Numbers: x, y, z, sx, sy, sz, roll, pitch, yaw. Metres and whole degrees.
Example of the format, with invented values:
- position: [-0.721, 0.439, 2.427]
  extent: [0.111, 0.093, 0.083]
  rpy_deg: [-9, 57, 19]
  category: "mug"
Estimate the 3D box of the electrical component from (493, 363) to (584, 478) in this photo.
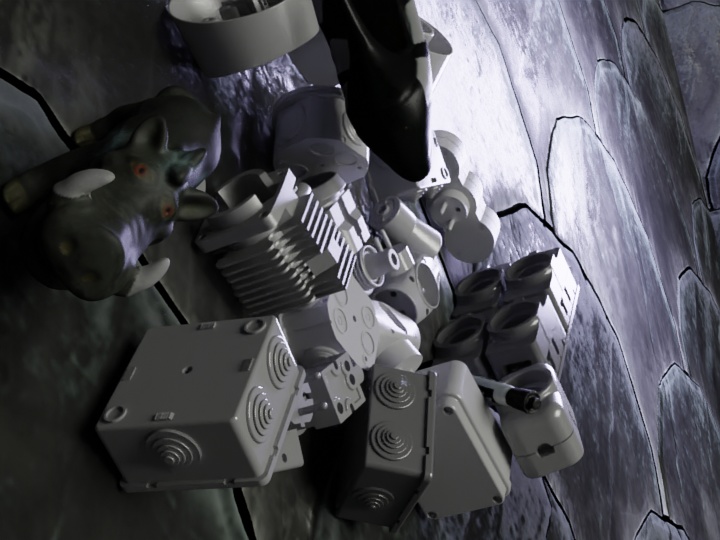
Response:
- position: [0.148, 0.122, 0.908]
  extent: [0.059, 0.054, 0.095]
  rpy_deg: [62, 12, -18]
  category: "electrical component"

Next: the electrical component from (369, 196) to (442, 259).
- position: [0.038, -0.036, 0.969]
  extent: [0.065, 0.044, 0.044]
  rpy_deg: [43, 38, -37]
  category: "electrical component"

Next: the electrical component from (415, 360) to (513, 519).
- position: [0.069, 0.140, 0.874]
  extent: [0.113, 0.078, 0.057]
  rpy_deg: [61, 25, -22]
  category: "electrical component"

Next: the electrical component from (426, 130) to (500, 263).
- position: [0.092, -0.065, 1.078]
  extent: [0.138, 0.052, 0.073]
  rpy_deg: [62, 28, -21]
  category: "electrical component"

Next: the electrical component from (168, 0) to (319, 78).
- position: [-0.081, -0.180, 0.765]
  extent: [0.099, 0.099, 0.064]
  rpy_deg: [-62, 135, -56]
  category: "electrical component"

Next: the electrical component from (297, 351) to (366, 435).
- position: [-0.034, 0.085, 0.730]
  extent: [0.066, 0.055, 0.048]
  rpy_deg: [-33, 103, -63]
  category: "electrical component"

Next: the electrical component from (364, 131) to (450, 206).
- position: [0.038, -0.110, 1.004]
  extent: [0.100, 0.048, 0.099]
  rpy_deg: [-19, 90, -63]
  category: "electrical component"

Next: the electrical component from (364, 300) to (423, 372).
- position: [0.023, 0.065, 0.849]
  extent: [0.079, 0.043, 0.077]
  rpy_deg: [49, 16, 26]
  category: "electrical component"

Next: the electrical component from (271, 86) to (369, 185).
- position: [-0.029, -0.102, 0.833]
  extent: [0.080, 0.080, 0.051]
  rpy_deg: [38, 46, -49]
  category: "electrical component"

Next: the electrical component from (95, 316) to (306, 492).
- position: [-0.087, 0.071, 0.591]
  extent: [0.099, 0.100, 0.048]
  rpy_deg: [-72, 150, -50]
  category: "electrical component"

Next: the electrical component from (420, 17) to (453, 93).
- position: [0.039, -0.211, 1.035]
  extent: [0.099, 0.064, 0.099]
  rpy_deg: [25, 30, -15]
  category: "electrical component"

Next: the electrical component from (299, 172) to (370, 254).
- position: [-0.031, -0.039, 0.815]
  extent: [0.057, 0.058, 0.078]
  rpy_deg: [67, 25, -16]
  category: "electrical component"

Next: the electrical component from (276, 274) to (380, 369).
- position: [-0.025, 0.042, 0.782]
  extent: [0.080, 0.051, 0.080]
  rpy_deg: [42, 39, -46]
  category: "electrical component"

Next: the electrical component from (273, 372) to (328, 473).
- position: [-0.054, 0.083, 0.669]
  extent: [0.047, 0.076, 0.083]
  rpy_deg: [6, 69, -62]
  category: "electrical component"

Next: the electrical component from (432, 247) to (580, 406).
- position: [0.143, 0.052, 1.042]
  extent: [0.060, 0.105, 0.186]
  rpy_deg: [62, 27, -19]
  category: "electrical component"

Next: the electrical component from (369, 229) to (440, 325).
- position: [0.032, 0.003, 0.926]
  extent: [0.079, 0.044, 0.077]
  rpy_deg: [64, 27, -15]
  category: "electrical component"

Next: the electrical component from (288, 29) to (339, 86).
- position: [-0.023, -0.219, 0.941]
  extent: [0.108, 0.060, 0.108]
  rpy_deg: [42, 39, -46]
  category: "electrical component"

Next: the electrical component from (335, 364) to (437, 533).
- position: [0.017, 0.126, 0.767]
  extent: [0.048, 0.099, 0.099]
  rpy_deg: [13, 50, -8]
  category: "electrical component"

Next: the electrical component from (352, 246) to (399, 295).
- position: [0.000, 0.000, 0.844]
  extent: [0.048, 0.062, 0.048]
  rpy_deg: [41, 40, -47]
  category: "electrical component"
